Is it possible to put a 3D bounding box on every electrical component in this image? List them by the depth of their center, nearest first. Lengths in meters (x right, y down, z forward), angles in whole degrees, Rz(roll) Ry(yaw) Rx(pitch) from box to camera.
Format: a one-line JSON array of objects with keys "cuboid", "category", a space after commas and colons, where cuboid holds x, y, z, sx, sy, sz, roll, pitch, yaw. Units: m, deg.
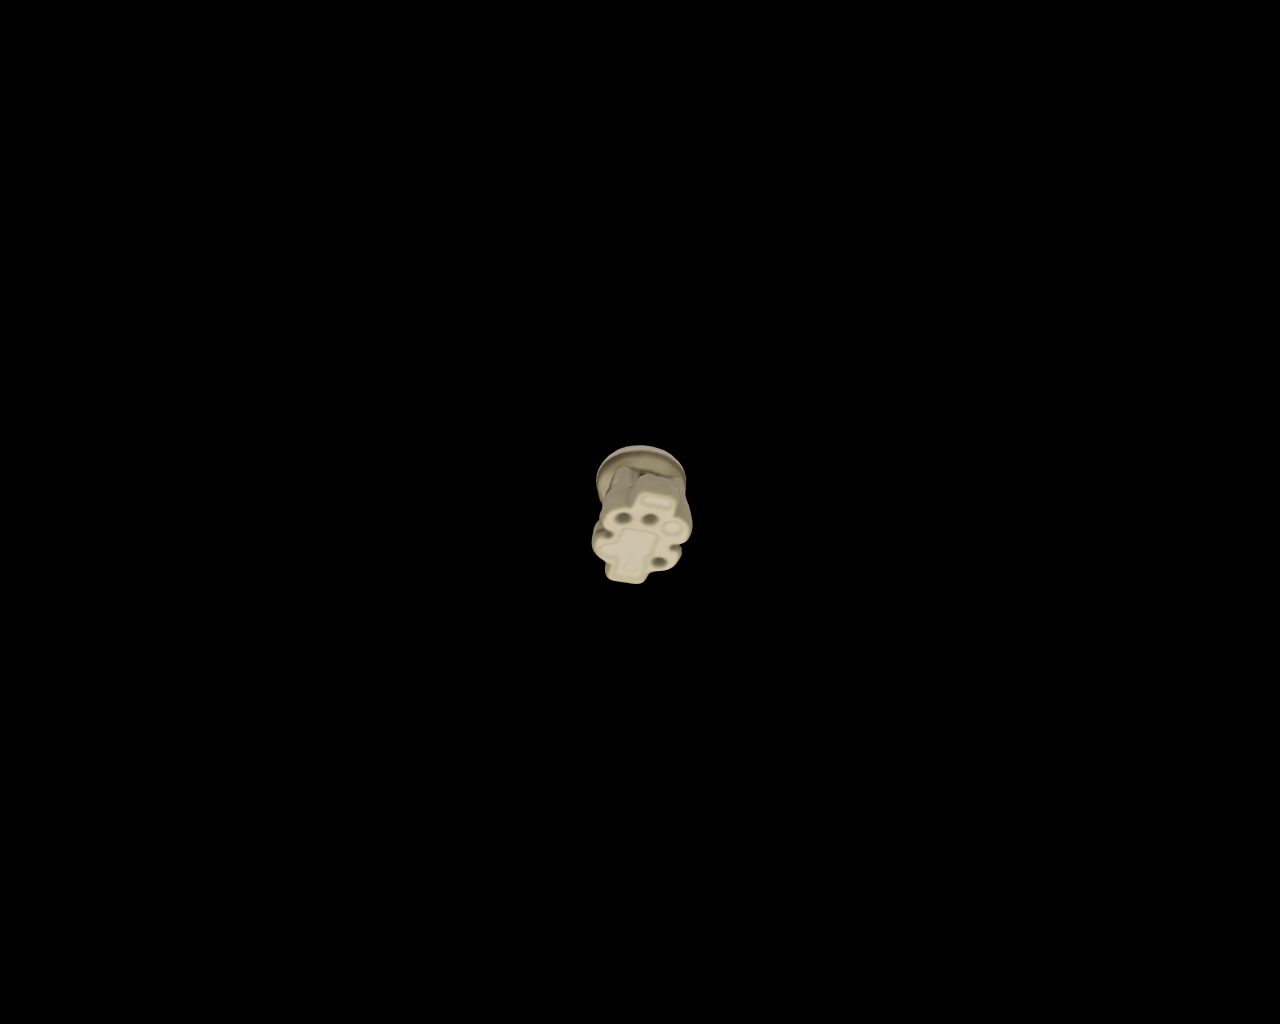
[{"cuboid": [0.001, -0.003, 0.650, 0.058, 0.057, 0.078, 11, -47, -11], "category": "electrical component"}]
